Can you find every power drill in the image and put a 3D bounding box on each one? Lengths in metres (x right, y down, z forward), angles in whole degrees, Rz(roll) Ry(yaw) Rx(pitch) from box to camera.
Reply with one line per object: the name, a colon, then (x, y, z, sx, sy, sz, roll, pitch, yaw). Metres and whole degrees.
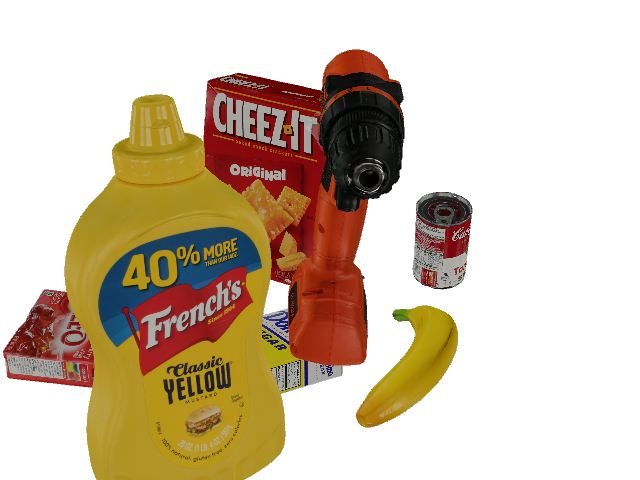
power drill: (0.017, -0.015, 0.695, 0.057, 0.188, 0.184, 8, 27, -3)

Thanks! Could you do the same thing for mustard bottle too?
mustard bottle: (-0.069, 0.027, 0.502, 0.096, 0.192, 0.058, -13, 24, -23)

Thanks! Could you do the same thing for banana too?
banana: (0.082, 0.101, 0.916, 0.070, 0.037, 0.197, -26, 12, 22)

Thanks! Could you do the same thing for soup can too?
soup can: (0.148, 0.001, 1.311, 0.068, 0.102, 0.068, 0, 37, 0)

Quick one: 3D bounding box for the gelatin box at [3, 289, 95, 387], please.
gelatin box: (-0.198, 0.076, 0.844, 0.073, 0.030, 0.089, 6, 32, 8)

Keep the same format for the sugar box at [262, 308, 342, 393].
sugar box: (-0.075, 0.121, 1.074, 0.176, 0.048, 0.093, -16, 32, -24)

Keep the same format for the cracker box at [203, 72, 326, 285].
cracker box: (-0.052, -0.065, 1.195, 0.164, 0.214, 0.072, 16, 23, 26)
